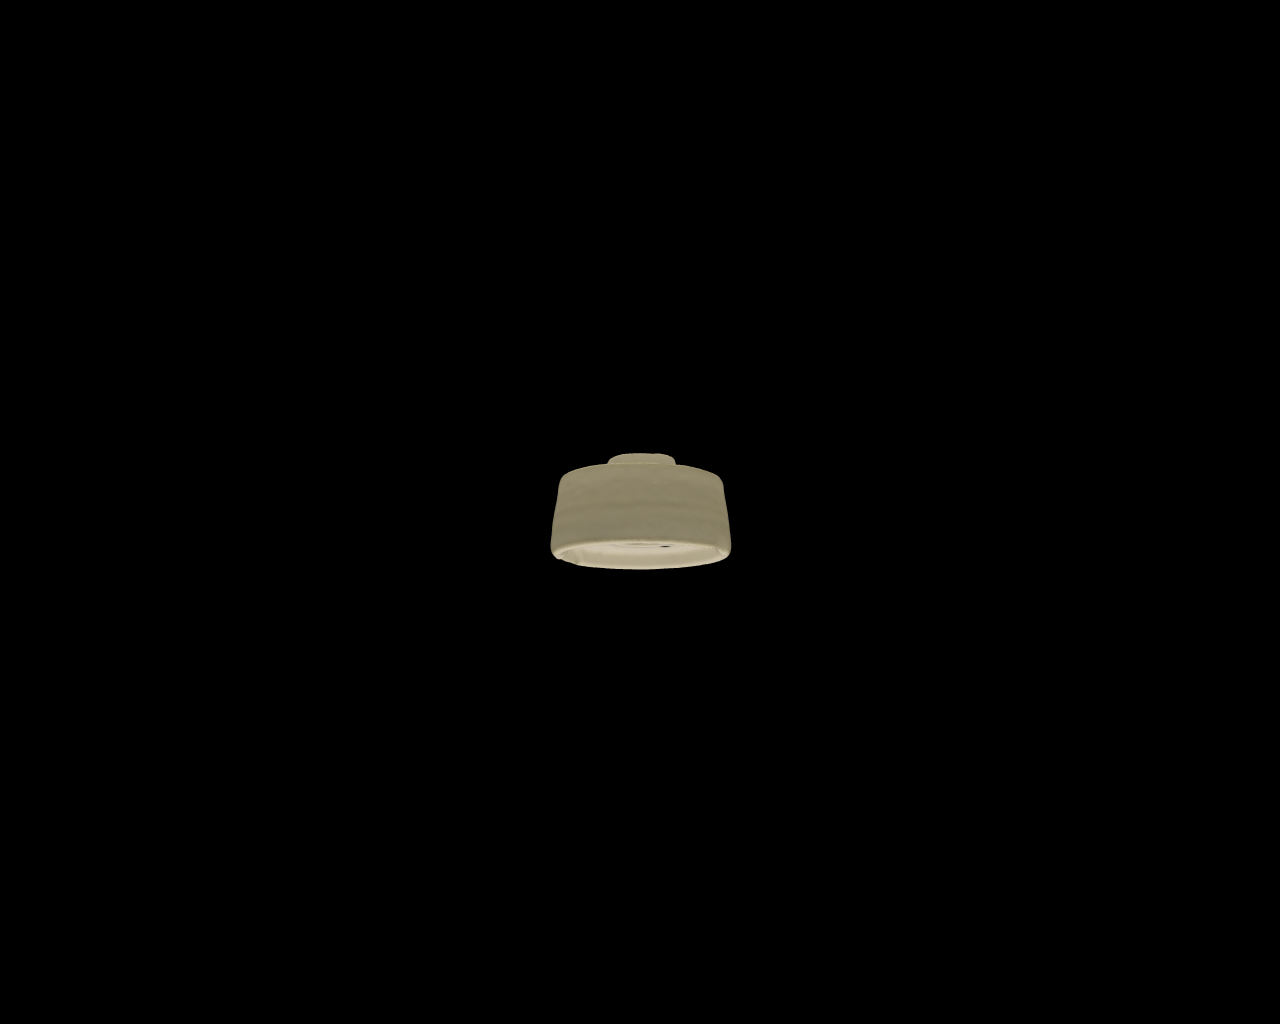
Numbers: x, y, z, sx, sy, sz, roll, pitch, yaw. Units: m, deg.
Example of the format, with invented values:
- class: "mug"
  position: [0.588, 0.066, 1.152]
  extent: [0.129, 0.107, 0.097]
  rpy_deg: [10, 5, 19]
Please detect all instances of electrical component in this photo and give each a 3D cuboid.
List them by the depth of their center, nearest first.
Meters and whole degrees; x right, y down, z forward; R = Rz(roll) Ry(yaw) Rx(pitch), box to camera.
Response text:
- class: "electrical component"
  position: [0.001, -0.003, 0.650]
  extent: [0.108, 0.060, 0.108]
  rpy_deg: [0, -11, 0]
